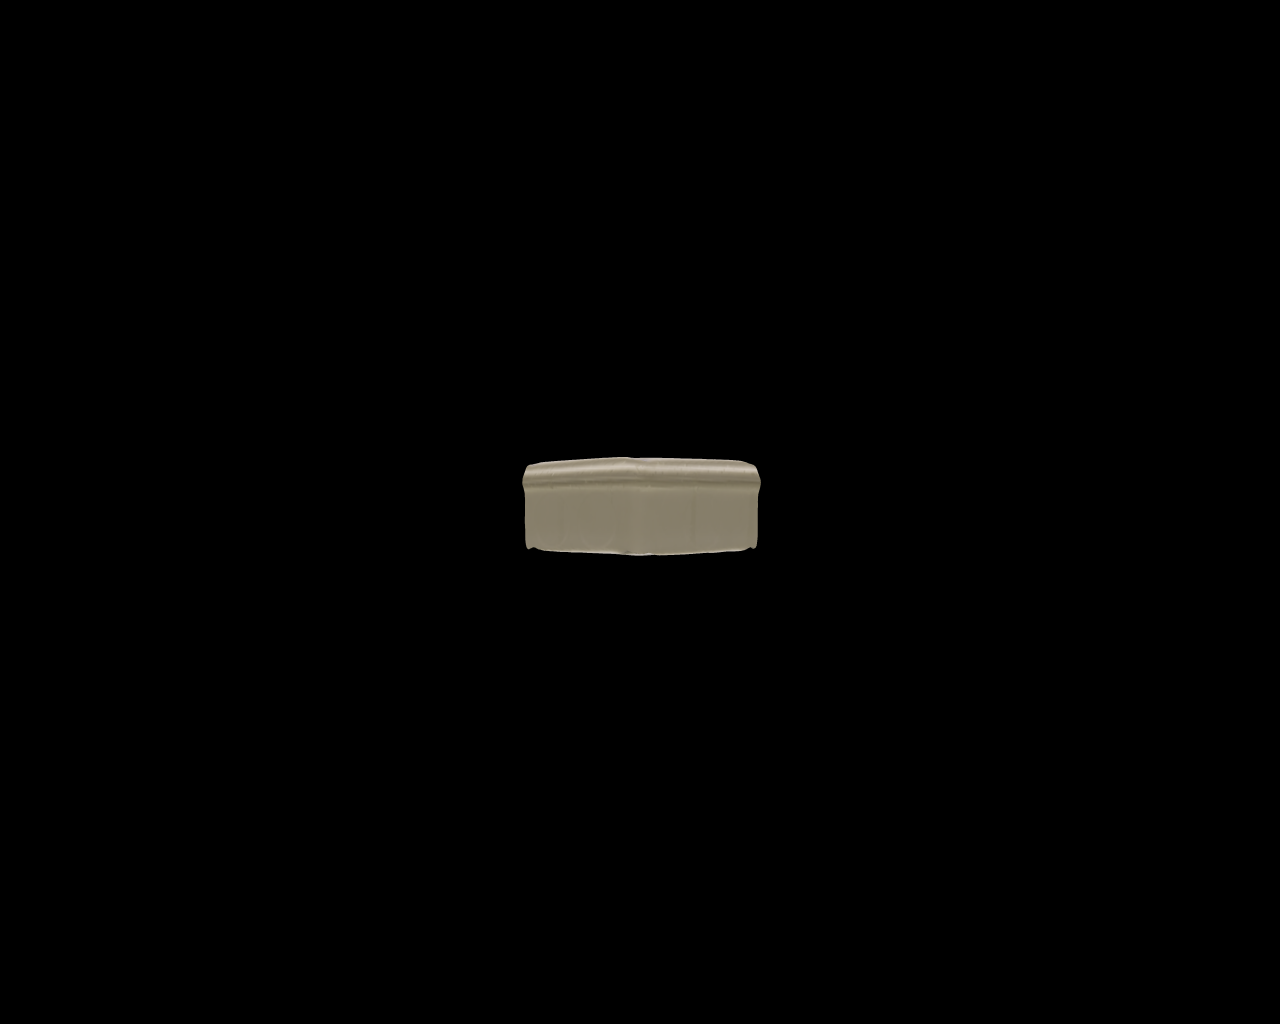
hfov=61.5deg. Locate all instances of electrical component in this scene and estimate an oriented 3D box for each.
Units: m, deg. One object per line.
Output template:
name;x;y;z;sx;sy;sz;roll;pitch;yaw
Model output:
electrical component;0.001;-0.003;0.650;0.109;0.056;0.108;0;0;-44
